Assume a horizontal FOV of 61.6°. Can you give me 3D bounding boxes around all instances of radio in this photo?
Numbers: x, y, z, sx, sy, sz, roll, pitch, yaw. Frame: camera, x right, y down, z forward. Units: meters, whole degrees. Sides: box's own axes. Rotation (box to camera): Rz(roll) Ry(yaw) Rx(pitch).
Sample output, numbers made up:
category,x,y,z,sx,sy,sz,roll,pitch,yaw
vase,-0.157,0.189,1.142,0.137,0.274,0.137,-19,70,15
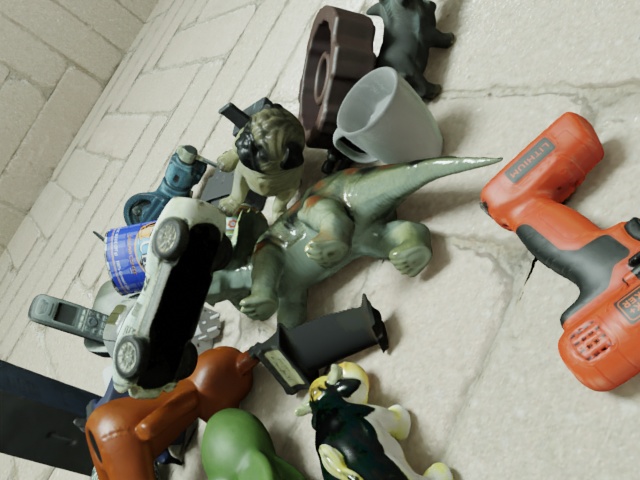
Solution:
category,x,y,z,sx,sy,sz,roll,pitch,yaw
radio,-0.349,0.239,0.713,0.131,0.229,0.073,10,69,57

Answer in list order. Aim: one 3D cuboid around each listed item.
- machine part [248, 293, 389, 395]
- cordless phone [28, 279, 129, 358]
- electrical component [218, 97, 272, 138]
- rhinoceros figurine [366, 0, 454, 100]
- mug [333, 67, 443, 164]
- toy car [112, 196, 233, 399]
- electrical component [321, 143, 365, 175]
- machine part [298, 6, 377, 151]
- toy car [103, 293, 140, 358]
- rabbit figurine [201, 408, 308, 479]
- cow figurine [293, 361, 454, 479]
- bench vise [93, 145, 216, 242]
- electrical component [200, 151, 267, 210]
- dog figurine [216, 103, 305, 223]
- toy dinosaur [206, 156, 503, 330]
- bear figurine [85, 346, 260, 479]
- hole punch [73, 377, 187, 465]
category,x,y,z,sx,sy,sz,roll,pitch,yaw
machine part,0.003,0.106,0.532,0.139,0.084,0.039,-30,17,22
cordless phone,-0.373,0.110,0.886,0.089,0.184,0.147,-35,40,35
electrical component,-0.103,-0.187,0.850,0.075,0.119,0.048,-24,46,42
rhinoceros figurine,0.102,-0.252,0.658,0.073,0.112,0.190,-8,65,50
mug,0.075,-0.114,0.582,0.109,0.107,0.081,-34,40,35
toy car,-0.145,0.058,0.527,0.056,0.073,0.201,17,89,38
electrical component,0.038,-0.128,0.714,0.063,0.021,0.094,15,76,55
machine part,0.018,-0.198,0.666,0.179,0.056,0.179,-175,90,-74
toy car,-0.266,0.135,0.806,0.109,0.103,0.161,-3,62,49
rabbit figurine,-0.084,0.236,0.484,0.159,0.121,0.170,-14,55,36
cow figurine,0.025,0.158,0.435,0.068,0.098,0.168,-57,34,11
bench vise,-0.274,-0.050,0.931,0.223,0.129,0.241,-40,20,35
electrical component,-0.132,-0.085,0.858,0.115,0.058,0.134,-12,53,48
dog figurine,-0.059,-0.126,0.680,0.190,0.121,0.172,120,147,-56
toy dinosaur,0.000,-0.007,0.590,0.405,0.131,0.192,-32,39,21
bear figurine,-0.147,0.200,0.593,0.120,0.196,0.132,-20,87,51
hole punch,-0.222,0.209,0.674,0.092,0.142,0.116,-57,22,-7
